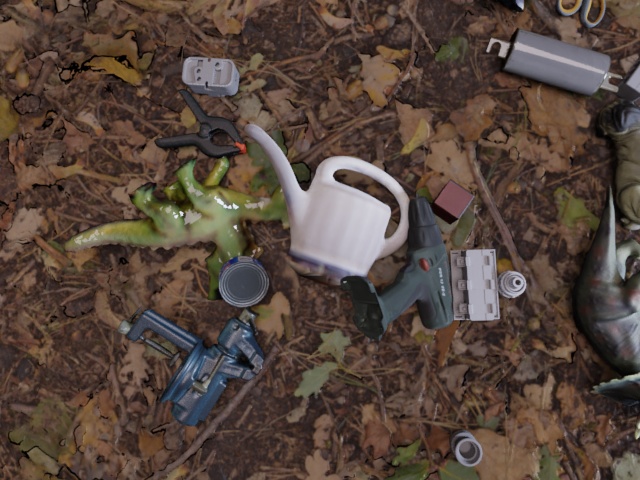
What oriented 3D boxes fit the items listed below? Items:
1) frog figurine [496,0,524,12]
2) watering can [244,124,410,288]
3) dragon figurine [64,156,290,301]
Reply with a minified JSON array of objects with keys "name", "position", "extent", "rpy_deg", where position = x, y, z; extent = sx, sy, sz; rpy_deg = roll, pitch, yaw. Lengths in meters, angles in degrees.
[{"name":"frog figurine","position":[0.359,-0.522,0.937],"extent":[0.138,0.122,0.158],"rpy_deg":[30,98,24]},{"name":"watering can","position":[0.003,-0.044,0.875],"extent":[0.346,0.104,0.225],"rpy_deg":[21,87,-21]},{"name":"dragon figurine","position":[-0.217,-0.002,0.917],"extent":[0.410,0.122,0.242],"rpy_deg":[-31,92,-1]}]
